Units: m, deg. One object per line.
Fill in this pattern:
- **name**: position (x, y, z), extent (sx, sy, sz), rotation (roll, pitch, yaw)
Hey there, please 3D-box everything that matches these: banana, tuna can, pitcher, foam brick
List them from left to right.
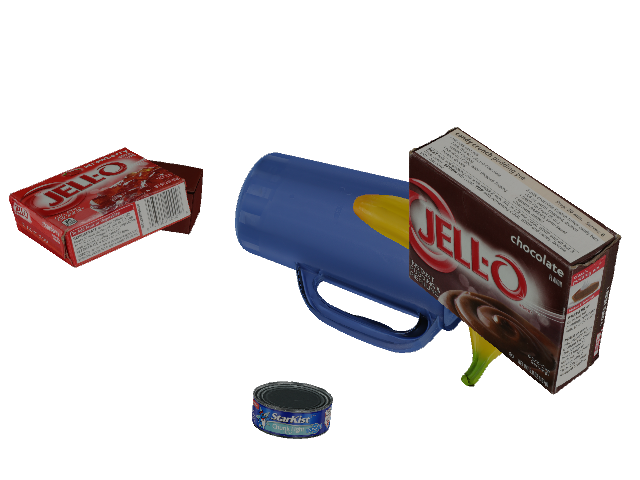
- **foam brick**: position (-0.163, -0.046, 1.091), extent (0.078, 0.051, 0.053), rotation (9, 31, 3)
- **tuna can**: position (-0.031, 0.181, 1.143), extent (0.086, 0.034, 0.086), rotation (5, 12, -1)
- **pitcher**: position (0.037, 0.001, 1.059), extent (0.243, 0.145, 0.149), rotation (17, 23, 21)
- **banana**: position (0.095, 0.020, 0.817), extent (0.069, 0.037, 0.198), rotation (-18, 49, -16)

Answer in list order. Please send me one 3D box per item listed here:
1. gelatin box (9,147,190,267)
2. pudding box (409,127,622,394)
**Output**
- **gelatin box**: position (-0.139, -0.023, 0.672), extent (0.089, 0.030, 0.073), rotation (-27, 36, -31)
- **pudding box**: position (0.092, 0.008, 0.536), extent (0.039, 0.090, 0.114), rotation (-32, 50, -25)
